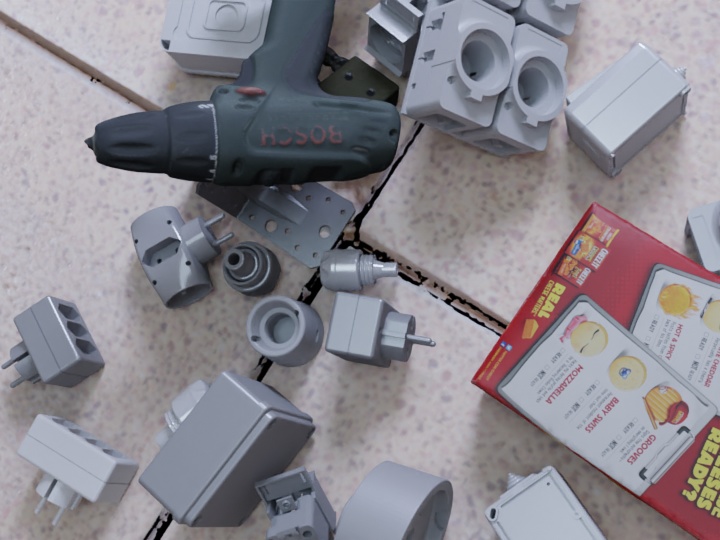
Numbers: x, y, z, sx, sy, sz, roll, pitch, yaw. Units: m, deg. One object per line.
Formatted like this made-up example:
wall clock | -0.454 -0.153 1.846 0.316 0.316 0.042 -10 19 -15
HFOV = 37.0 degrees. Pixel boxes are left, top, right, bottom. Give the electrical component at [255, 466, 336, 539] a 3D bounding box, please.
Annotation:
electrical component | -0.046 0.195 0.821 0.042 0.063 0.081 -21 116 9

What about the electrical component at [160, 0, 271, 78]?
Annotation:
electrical component | -0.106 -0.209 0.929 0.113 0.057 0.078 8 81 15

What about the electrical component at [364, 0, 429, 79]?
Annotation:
electrical component | 0.041 -0.201 0.886 0.064 0.081 0.042 -40 72 -20

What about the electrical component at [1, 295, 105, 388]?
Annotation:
electrical component | -0.272 0.072 0.918 0.077 0.047 0.065 -33 73 6

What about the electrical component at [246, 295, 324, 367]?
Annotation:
electrical component | -0.062 0.049 0.871 0.055 0.047 0.055 -3 78 13

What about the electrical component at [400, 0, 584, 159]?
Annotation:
electrical component | 0.112 -0.194 0.841 0.060 0.105 0.186 0 74 60

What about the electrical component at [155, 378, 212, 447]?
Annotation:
electrical component | -0.139 0.122 0.877 0.062 0.043 0.043 -41 72 4

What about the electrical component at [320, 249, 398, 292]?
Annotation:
electrical component | 0.000 0.000 0.872 0.061 0.035 0.035 0 79 12

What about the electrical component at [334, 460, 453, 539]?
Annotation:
electrical component | 0.018 0.193 0.793 0.060 0.108 0.108 21 84 23

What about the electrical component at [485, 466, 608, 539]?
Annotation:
electrical component | 0.139 0.191 0.789 0.062 0.061 0.096 -36 65 5

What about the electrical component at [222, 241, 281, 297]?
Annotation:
electrical component | -0.093 -0.003 0.881 0.043 0.062 0.043 -3 78 14

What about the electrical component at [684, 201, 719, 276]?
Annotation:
electrical component | 0.292 -0.030 0.795 0.089 0.056 0.050 -17 75 10

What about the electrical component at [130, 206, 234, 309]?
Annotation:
electrical component | -0.144 -0.019 0.907 0.079 0.043 0.077 -29 73 7

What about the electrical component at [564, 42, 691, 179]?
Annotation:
electrical component | 0.209 -0.130 0.833 0.096 0.062 0.061 -42 72 3

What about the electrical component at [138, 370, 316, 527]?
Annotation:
electrical component | -0.100 0.140 0.830 0.056 0.109 0.108 38 89 20

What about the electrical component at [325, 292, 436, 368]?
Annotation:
electrical component | 0.021 0.051 0.840 0.077 0.066 0.047 9 81 15

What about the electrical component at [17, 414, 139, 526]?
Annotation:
electrical component | -0.242 0.173 0.890 0.083 0.047 0.075 27 85 17
